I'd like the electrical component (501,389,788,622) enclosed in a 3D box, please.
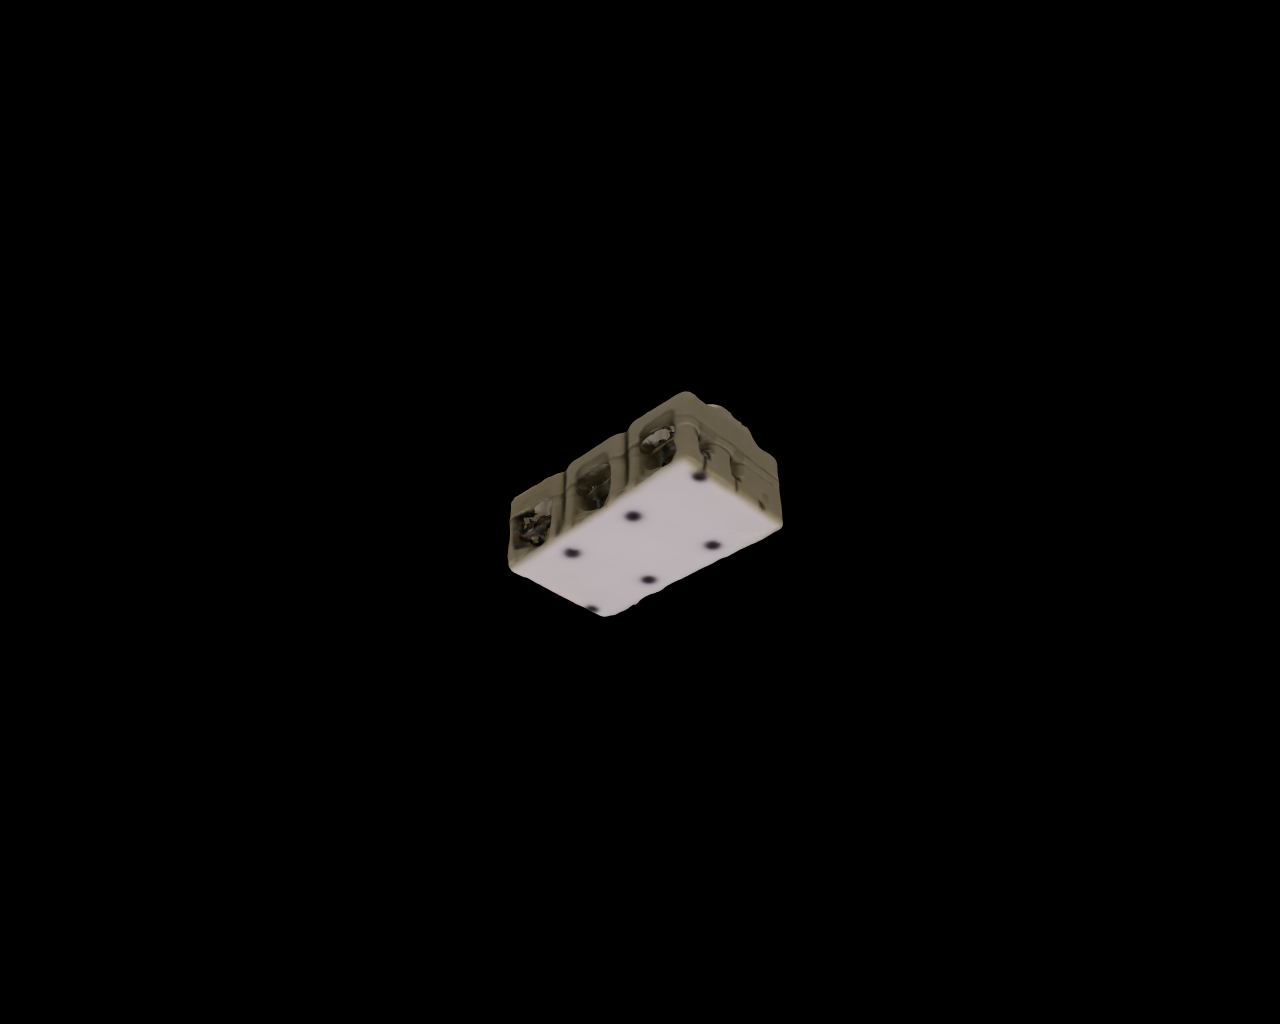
[{"bbox_3d":[0.001,-0.003,0.650,0.150,0.062,0.089,-29,-46,33],"label":"electrical component"}]
